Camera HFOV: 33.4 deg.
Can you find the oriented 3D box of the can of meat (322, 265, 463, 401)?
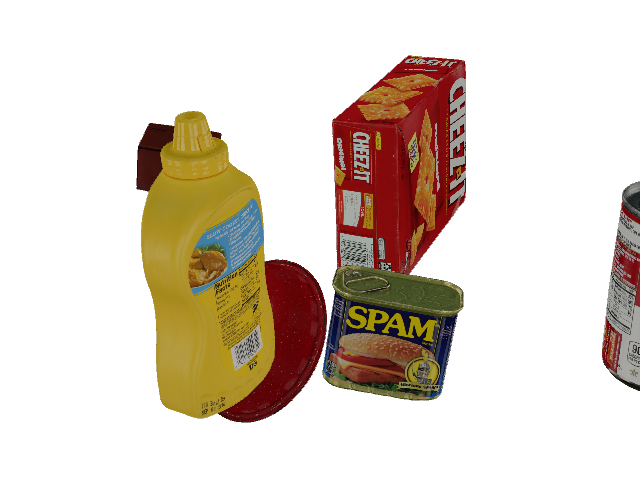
[{"bbox_3d":[0.055,0.074,0.840,0.102,0.084,0.057,10,23,4],"label":"can of meat"}]

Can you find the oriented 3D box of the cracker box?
[{"bbox_3d":[0.083,-0.073,1.044,0.072,0.164,0.213,9,28,23],"label":"cracker box"}]

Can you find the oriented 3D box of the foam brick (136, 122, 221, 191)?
[{"bbox_3d":[-0.142,-0.081,1.079,0.078,0.051,0.053,8,34,1],"label":"foam brick"}]

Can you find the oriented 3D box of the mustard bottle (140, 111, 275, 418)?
[{"bbox_3d":[-0.072,0.011,0.677,0.058,0.192,0.096,14,32,30],"label":"mustard bottle"}]

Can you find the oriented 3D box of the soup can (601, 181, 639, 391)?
[{"bbox_3d":[0.191,0.025,0.577,0.068,0.102,0.068,0,25,0],"label":"soup can"}]

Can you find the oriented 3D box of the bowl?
[{"bbox_3d":[-0.073,0.085,0.994,0.162,0.162,0.055,0,-21,41],"label":"bowl"}]
